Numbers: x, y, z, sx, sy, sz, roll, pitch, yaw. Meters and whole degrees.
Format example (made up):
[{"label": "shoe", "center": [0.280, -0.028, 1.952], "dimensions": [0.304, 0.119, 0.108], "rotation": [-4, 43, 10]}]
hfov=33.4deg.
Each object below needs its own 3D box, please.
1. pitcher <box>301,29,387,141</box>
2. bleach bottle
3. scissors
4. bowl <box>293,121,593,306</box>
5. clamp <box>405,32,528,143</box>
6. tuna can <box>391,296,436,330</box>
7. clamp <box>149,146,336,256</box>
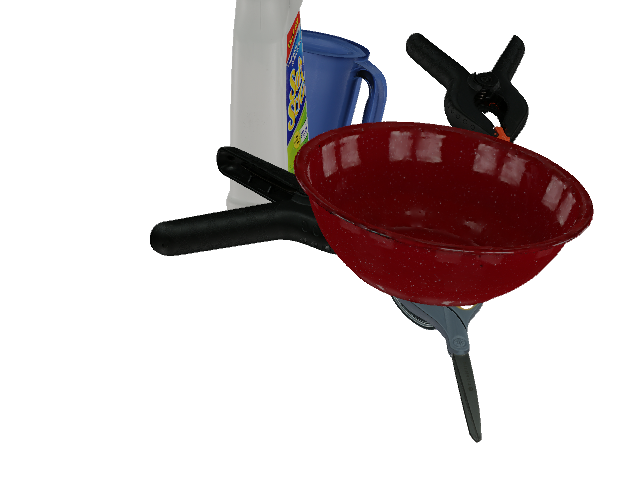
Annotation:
[{"label": "pitcher", "center": [-0.016, -0.134, 1.339], "dimensions": [0.144, 0.243, 0.149], "rotation": [4, 23, -16]}, {"label": "bleach bottle", "center": [-0.048, -0.150, 0.965], "dimensions": [0.068, 0.251, 0.102], "rotation": [7, 29, 15]}, {"label": "scissors", "center": [0.105, 0.086, 0.955], "dimensions": [0.096, 0.201, 0.016], "rotation": [11, -42, 4]}, {"label": "bowl", "center": [0.062, -0.010, 0.584], "dimensions": [0.162, 0.055, 0.162], "rotation": [6, 27, -3]}, {"label": "clamp", "center": [0.142, -0.146, 1.019], "dimensions": [0.120, 0.039, 0.171], "rotation": [2, 44, 1]}, {"label": "tuna can", "center": [0.116, 0.059, 1.213], "dimensions": [0.033, 0.086, 0.086], "rotation": [-39, 18, -25]}, {"label": "clamp", "center": [-0.010, -0.028, 0.821], "dimensions": [0.210, 0.036, 0.164], "rotation": [4, 29, 6]}]
